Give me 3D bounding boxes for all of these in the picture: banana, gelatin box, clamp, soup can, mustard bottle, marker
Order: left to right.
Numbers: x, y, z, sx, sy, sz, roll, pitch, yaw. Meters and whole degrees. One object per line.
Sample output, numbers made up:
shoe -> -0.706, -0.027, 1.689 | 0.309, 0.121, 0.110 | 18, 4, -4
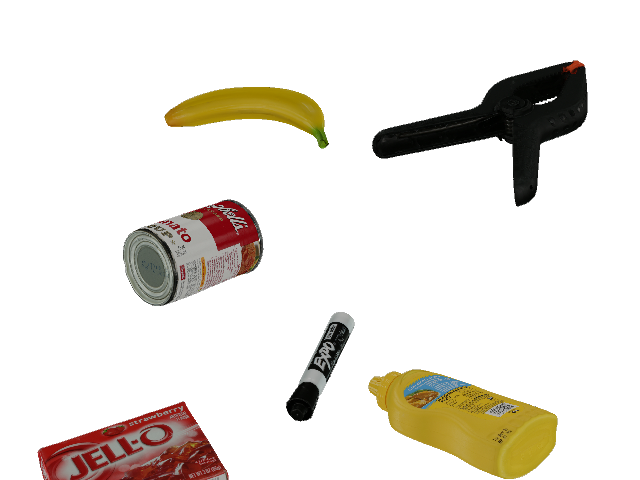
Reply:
gelatin box -> -0.103, 0.130, 0.585 | 0.089, 0.030, 0.073 | -15, 29, -20
soup can -> -0.108, 0.010, 0.906 | 0.069, 0.068, 0.102 | 0, 15, 43
banana -> -0.077, -0.147, 1.208 | 0.198, 0.037, 0.069 | 8, 42, 17
marker -> 0.001, 0.088, 0.749 | 0.020, 0.020, 0.121 | 0, 26, 17
mustard bottle -> 0.123, 0.167, 1.027 | 0.192, 0.058, 0.096 | 16, 24, 41
clamp -> 0.172, -0.099, 0.924 | 0.209, 0.036, 0.165 | -29, 39, -26
